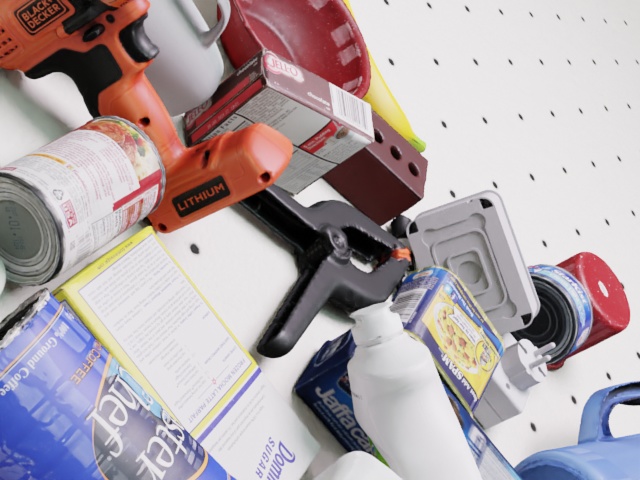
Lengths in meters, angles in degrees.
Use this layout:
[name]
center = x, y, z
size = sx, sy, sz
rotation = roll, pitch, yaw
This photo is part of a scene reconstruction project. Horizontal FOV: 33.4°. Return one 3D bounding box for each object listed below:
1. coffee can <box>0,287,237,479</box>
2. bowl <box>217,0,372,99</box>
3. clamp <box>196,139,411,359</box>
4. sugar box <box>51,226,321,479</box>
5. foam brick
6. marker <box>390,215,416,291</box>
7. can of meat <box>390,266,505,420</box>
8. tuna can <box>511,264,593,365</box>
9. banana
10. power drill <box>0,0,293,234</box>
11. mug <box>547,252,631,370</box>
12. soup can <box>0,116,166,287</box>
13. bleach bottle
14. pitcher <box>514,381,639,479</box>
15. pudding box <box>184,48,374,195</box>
[coffee can]
center = -0.118, 0.107, 0.505
size = 0.140, 0.103, 0.102
rotation = 48, 35, -12
[bowl]
center = -0.031, -0.167, 0.878
size = 0.162, 0.055, 0.162
rotation = 31, 42, -32
[clamp]
center = -0.005, 0.001, 0.789
size = 0.209, 0.036, 0.164
rotation = -3, 64, -54
[sugar box]
center = -0.081, 0.085, 0.621
size = 0.176, 0.048, 0.093
rotation = 56, 34, -7
[foam brick]
center = 0.045, -0.060, 0.888
size = 0.078, 0.051, 0.053
rotation = 39, 38, -23
[marker]
center = 0.070, 0.028, 0.875
size = 0.020, 0.020, 0.121
rotation = 30, 42, -33
[can of meat]
center = 0.086, 0.081, 0.796
size = 0.102, 0.058, 0.083
rotation = 54, 45, -18
[tuna can]
center = 0.192, 0.066, 0.935
size = 0.033, 0.086, 0.086
rotation = -19, 78, -53
[banana]
center = 0.033, -0.164, 0.977
size = 0.198, 0.037, 0.069
rotation = 65, 17, 10
[power drill]
center = -0.098, -0.106, 0.650
size = 0.187, 0.185, 0.057
rotation = 54, 34, -20
[mug]
center = 0.236, 0.057, 0.999
size = 0.093, 0.082, 0.117
rotation = 48, 35, -12
[soup can]
center = -0.144, -0.024, 0.612
size = 0.068, 0.069, 0.102
rotation = 53, 35, -5
[bleach bottle]
center = 0.071, 0.161, 0.647
size = 0.068, 0.103, 0.251
rotation = -19, 94, -14
[pitcher]
center = 0.250, 0.207, 0.857
size = 0.242, 0.145, 0.149
rotation = 8, 23, -44
[pudding box]
center = -0.029, -0.083, 0.782
size = 0.113, 0.090, 0.039
rotation = 24, 47, -39
